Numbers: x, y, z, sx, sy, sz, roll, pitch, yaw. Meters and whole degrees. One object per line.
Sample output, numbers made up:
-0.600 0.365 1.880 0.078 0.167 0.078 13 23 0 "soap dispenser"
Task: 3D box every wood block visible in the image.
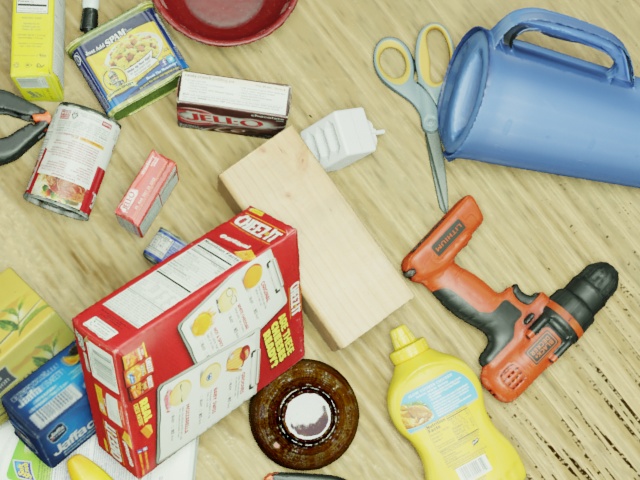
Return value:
-0.007 0.002 1.064 0.090 0.091 0.206 -35 87 -9 "wood block"

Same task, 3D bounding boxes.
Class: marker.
-0.237 -0.271 1.113 0.020 0.020 0.121 3 82 -5 "marker"

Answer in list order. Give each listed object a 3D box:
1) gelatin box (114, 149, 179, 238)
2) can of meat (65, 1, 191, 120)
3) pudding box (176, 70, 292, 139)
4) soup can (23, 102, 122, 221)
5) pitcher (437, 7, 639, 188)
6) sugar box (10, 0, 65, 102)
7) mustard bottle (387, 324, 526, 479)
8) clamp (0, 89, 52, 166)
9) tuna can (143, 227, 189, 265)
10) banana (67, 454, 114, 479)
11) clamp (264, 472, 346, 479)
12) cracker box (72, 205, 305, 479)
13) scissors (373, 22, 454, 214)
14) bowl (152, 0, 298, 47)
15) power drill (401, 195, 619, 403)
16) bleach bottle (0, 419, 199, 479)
-0.171 -0.045 1.054 0.030 0.089 0.073 30 81 -1 "gelatin box"
-0.192 -0.180 1.087 0.102 0.057 0.084 -31 89 -8 "can of meat"
-0.088 -0.134 1.074 0.113 0.090 0.039 5 81 -5 "pudding box"
-0.246 -0.078 1.063 0.068 0.068 0.102 19 80 -3 "soup can"
0.252 -0.132 1.074 0.242 0.149 0.145 11 86 -12 "pitcher"
-0.280 -0.236 1.068 0.048 0.093 0.176 -2 82 -7 "sugar box"
0.122 0.173 1.070 0.096 0.058 0.191 -27 86 -3 "mustard bottle"
-0.359 -0.119 1.072 0.171 0.039 0.120 -17 90 -14 "clamp"
-0.132 0.025 1.051 0.086 0.086 0.033 35 82 0 "tuna can"
-0.146 0.257 0.986 0.197 0.037 0.069 17 70 -7 "banana"
0.024 0.308 1.054 0.210 0.036 0.164 31 82 0 "clamp"
-0.113 0.090 0.971 0.072 0.164 0.213 29 48 33 "cracker box"
0.098 -0.133 1.131 0.096 0.016 0.202 6 87 1 "scissors"
-0.099 -0.271 1.109 0.162 0.055 0.162 1 82 -6 "bowl"
0.191 0.044 1.095 0.187 0.057 0.184 45 81 1 "power drill"
-0.245 0.199 1.030 0.250 0.068 0.102 6 79 -2 "bleach bottle"
